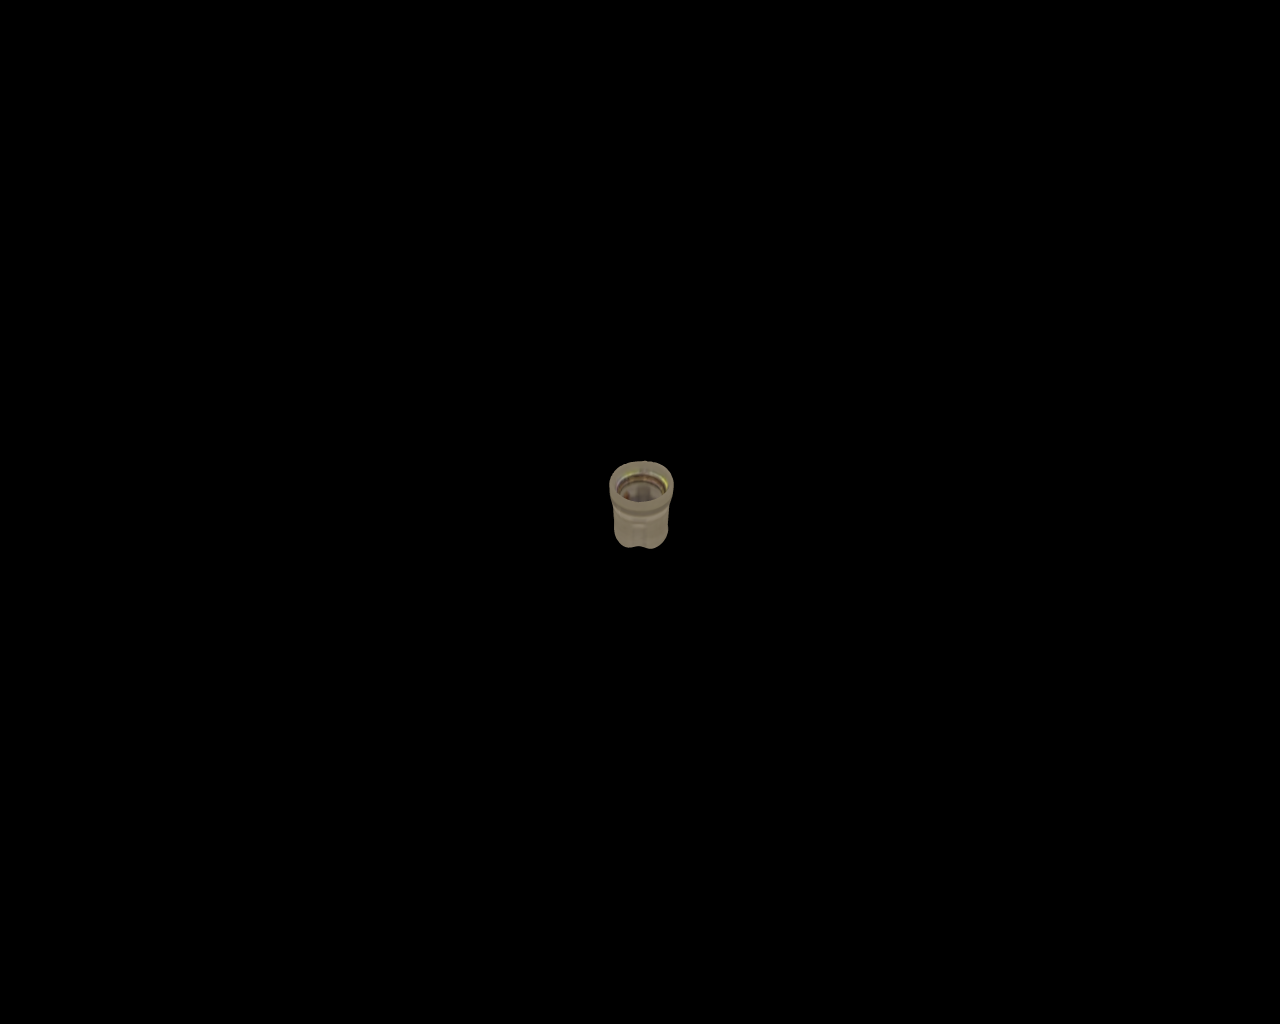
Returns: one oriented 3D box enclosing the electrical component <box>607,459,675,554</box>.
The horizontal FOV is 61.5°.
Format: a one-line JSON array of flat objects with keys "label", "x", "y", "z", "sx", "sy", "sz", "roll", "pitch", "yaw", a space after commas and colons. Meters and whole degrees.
[{"label": "electrical component", "x": 0.001, "y": -0.003, "z": 0.650, "sx": 0.040, "sy": 0.046, "sz": 0.040, "roll": 0, "pitch": 43, "yaw": 0}]
